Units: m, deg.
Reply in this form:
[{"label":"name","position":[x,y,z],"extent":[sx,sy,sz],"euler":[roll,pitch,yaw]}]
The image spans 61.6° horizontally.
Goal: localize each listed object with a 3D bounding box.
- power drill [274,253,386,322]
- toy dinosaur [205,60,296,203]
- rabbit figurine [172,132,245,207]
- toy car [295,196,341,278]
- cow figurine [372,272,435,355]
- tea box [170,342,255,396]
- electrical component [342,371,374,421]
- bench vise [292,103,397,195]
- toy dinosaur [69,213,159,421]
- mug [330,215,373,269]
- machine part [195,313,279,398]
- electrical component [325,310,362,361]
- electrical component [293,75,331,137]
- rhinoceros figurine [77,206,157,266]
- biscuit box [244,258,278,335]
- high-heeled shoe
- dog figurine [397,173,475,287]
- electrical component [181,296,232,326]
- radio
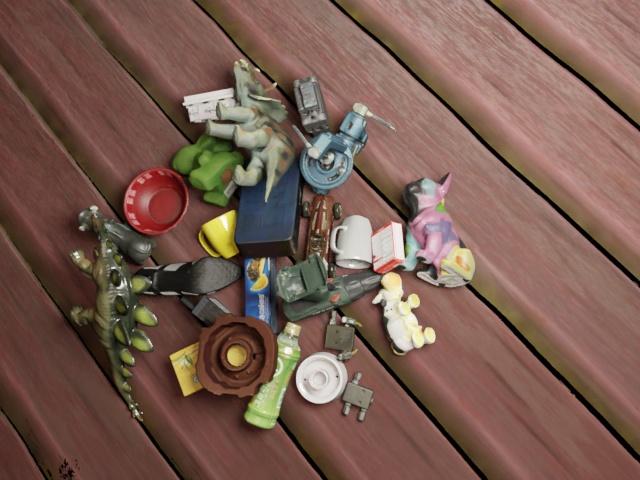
[{"label":"power drill","position":[0.011,0.092,1.103],"extent":[0.232,0.207,0.086],"euler":[-23,72,12]},{"label":"toy dinosaur","position":[-0.121,-0.216,1.163],"extent":[0.192,0.131,0.405],"euler":[-9,54,-31]},{"label":"rabbit figurine","position":[-0.270,-0.182,1.249],"extent":[0.170,0.121,0.159],"euler":[24,80,27]},{"label":"toy car","position":[-0.002,-0.004,1.202],"extent":[0.089,0.053,0.202],"euler":[5,81,13]},{"label":"cow figurine","position":[0.162,0.155,1.131],"extent":[0.098,0.068,0.167],"euler":[-36,74,45]},{"label":"tea box","position":[-0.229,0.261,1.178],"extent":[0.170,0.068,0.098],"euler":[-27,76,2]},{"label":"electrical component","position":[0.083,0.329,1.138],"extent":[0.063,0.021,0.094],"euler":[17,82,12]},{"label":"bench vise","position":[0.032,-0.197,1.147],"extent":[0.129,0.240,0.223],"euler":[44,105,10]},{"label":"toy dinosaur","position":[-0.447,0.169,1.170],"extent":[0.199,0.105,0.470],"euler":[14,114,36]},{"label":"mug","position":[0.067,0.000,1.168],"extent":[0.109,0.081,0.107],"euler":[18,66,-30]},{"label":"machine part","position":[-0.169,0.237,1.108],"extent":[0.179,0.056,0.179],"euler":[-2,78,9]},{"label":"electrical component","position":[0.049,0.207,1.155],"extent":[0.078,0.045,0.102],"euler":[11,81,10]},{"label":"electrical component","position":[-0.018,-0.301,1.218],"extent":[0.058,0.134,0.115],"euler":[-16,79,7]},{"label":"rhinoceros figurine","position":[-0.474,-0.008,1.248],"extent":[0.190,0.112,0.073],"euler":[31,88,5]},{"label":"biscuit box","position":[-0.131,0.114,1.193],"extent":[0.059,0.062,0.202],"euler":[-5,78,9]},{"label":"high-heeled shoe","position":[-0.301,0.088,1.237],"extent":[0.249,0.145,0.086],"euler":[0,82,-18]},{"label":"dog figurine","position":[0.252,-0.029,1.136],"extent":[0.191,0.108,0.219],"euler":[23,67,-14]},{"label":"electrical component","position":[-0.250,0.154,1.200],"extent":[0.119,0.074,0.048],"euler":[38,88,16]},{"label":"radio","position":[-0.108,-0.075,1.188],"extent":[0.131,0.073,0.229],"euler":[0,61,7]}]
